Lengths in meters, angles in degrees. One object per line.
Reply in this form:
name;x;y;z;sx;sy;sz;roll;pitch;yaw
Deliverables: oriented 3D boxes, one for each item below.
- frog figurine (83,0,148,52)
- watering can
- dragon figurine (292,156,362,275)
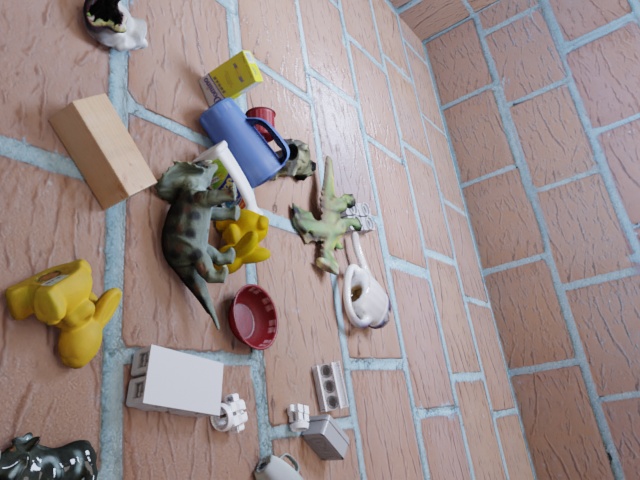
frog figurine;-0.476;-0.504;1.207;0.137;0.123;0.159;60;-5;1
watering can;0.153;0.152;1.733;0.221;0.103;0.356;46;37;-34
dragon figurine;0.005;-0.084;1.664;0.243;0.121;0.414;-4;73;-49
